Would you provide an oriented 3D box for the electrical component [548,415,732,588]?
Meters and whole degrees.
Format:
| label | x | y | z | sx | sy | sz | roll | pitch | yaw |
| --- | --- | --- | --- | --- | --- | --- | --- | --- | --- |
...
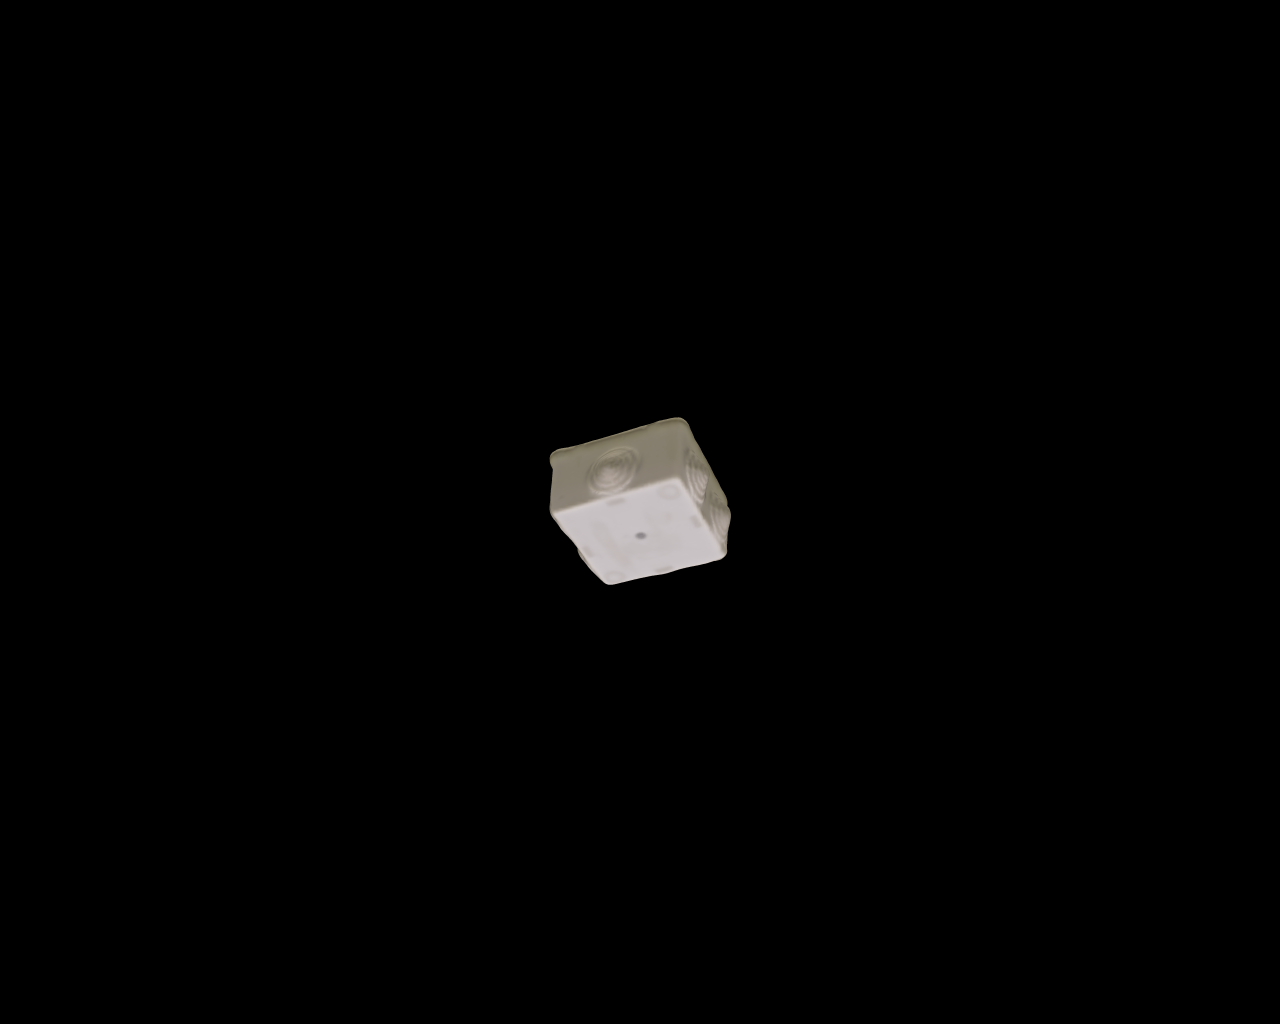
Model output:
| label | x | y | z | sx | sy | sz | roll | pitch | yaw |
| --- | --- | --- | --- | --- | --- | --- | --- | --- | --- |
| electrical component | 0.001 | -0.003 | 0.650 | 0.100 | 0.048 | 0.099 | -14 | -42 | 16 |
